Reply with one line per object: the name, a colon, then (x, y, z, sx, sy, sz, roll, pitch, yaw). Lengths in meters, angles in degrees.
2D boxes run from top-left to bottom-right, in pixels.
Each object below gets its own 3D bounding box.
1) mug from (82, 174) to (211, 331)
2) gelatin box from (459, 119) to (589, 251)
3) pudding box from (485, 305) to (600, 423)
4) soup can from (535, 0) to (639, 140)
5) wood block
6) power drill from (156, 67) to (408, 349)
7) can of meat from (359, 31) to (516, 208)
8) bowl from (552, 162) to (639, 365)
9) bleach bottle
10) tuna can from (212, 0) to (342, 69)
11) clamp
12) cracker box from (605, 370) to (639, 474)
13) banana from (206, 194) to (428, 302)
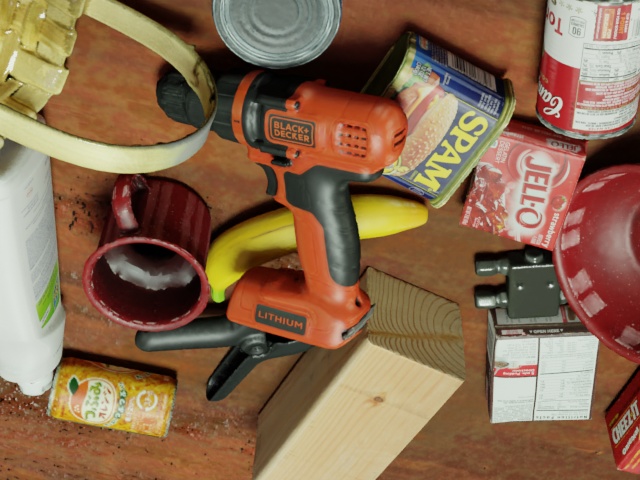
mug: (-0.129, -0.001, 0.798, 0.093, 0.081, 0.117, -11, 129, 11)
gelatin box: (0.148, -0.041, 0.778, 0.073, 0.030, 0.089, 16, 131, 7)
pudding box: (0.188, 0.107, 0.908, 0.090, 0.039, 0.113, -3, 132, 3)
soup can: (0.179, -0.126, 0.693, 0.068, 0.068, 0.102, -1, 130, 2)
wood block: (0.028, 0.135, 0.902, 0.090, 0.090, 0.206, 23, 127, -16)
power drill: (-0.030, -0.026, 0.742, 0.185, 0.057, 0.188, 15, 123, 26)
can of meat: (0.071, -0.084, 0.739, 0.084, 0.057, 0.102, 26, 126, -15)
bowl: (0.252, 0.013, 0.784, 0.055, 0.162, 0.162, -25, 143, -37)
bleach bottle: (-0.234, 0.029, 0.811, 0.068, 0.102, 0.251, 8, 129, 6)
tuna can: (-0.027, -0.156, 0.696, 0.086, 0.033, 0.086, 1, 130, 1)
clamp: (-0.055, 0.085, 0.897, 0.171, 0.039, 0.120, -16, 146, 12)
cracker box: (0.380, 0.144, 0.912, 0.213, 0.072, 0.164, 13, 130, -10)
banana: (-0.017, -0.003, 0.826, 0.198, 0.037, 0.069, -20, 156, 21)
